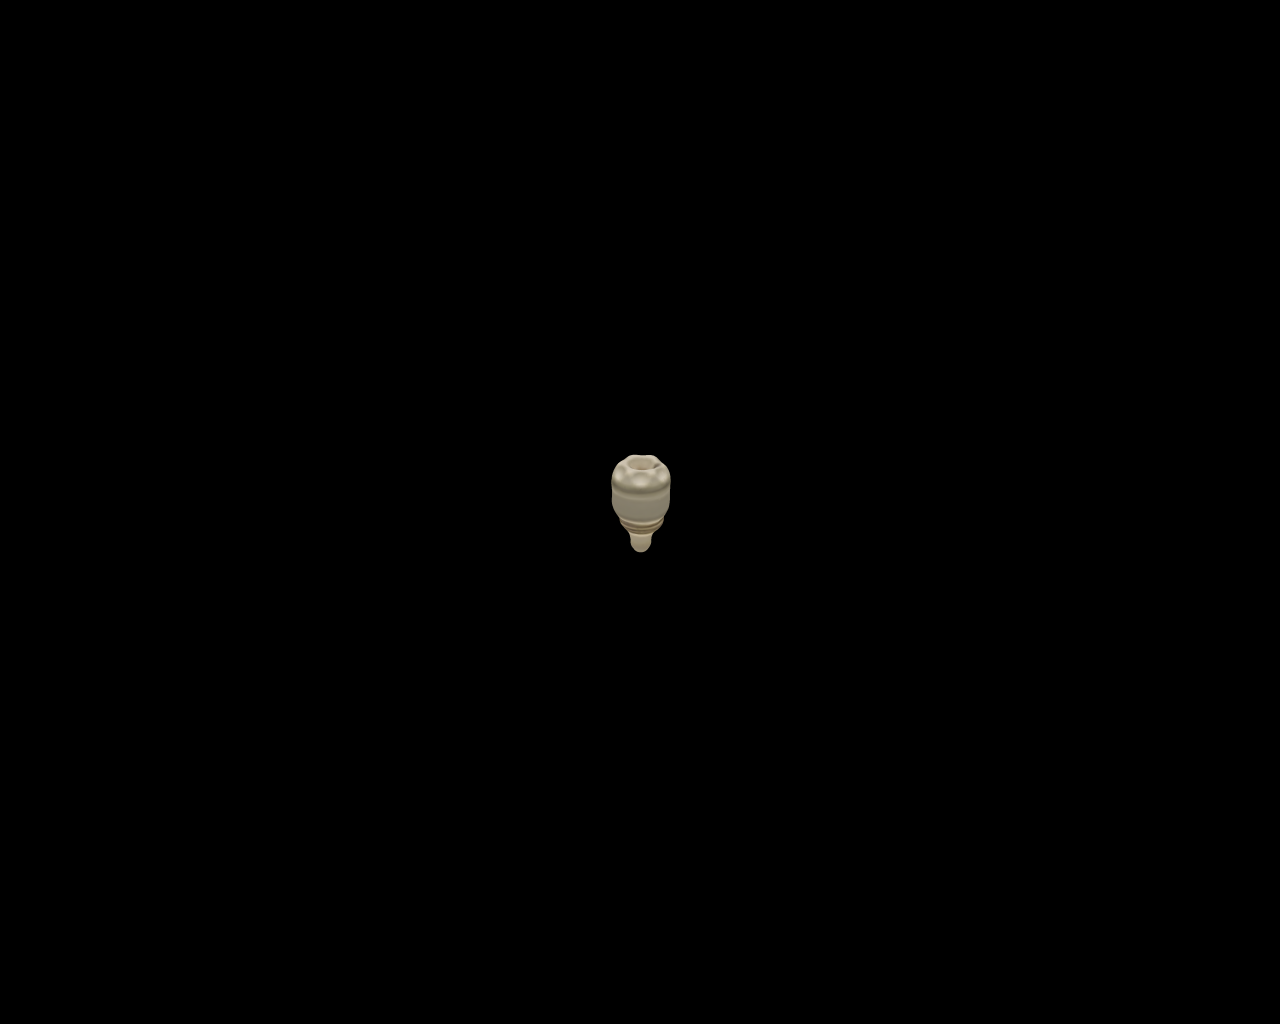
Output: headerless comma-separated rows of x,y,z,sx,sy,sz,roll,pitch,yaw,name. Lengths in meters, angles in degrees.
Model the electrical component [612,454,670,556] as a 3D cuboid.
0.001,-0.003,0.650,0.035,0.061,0.035,0,28,0,electrical component
